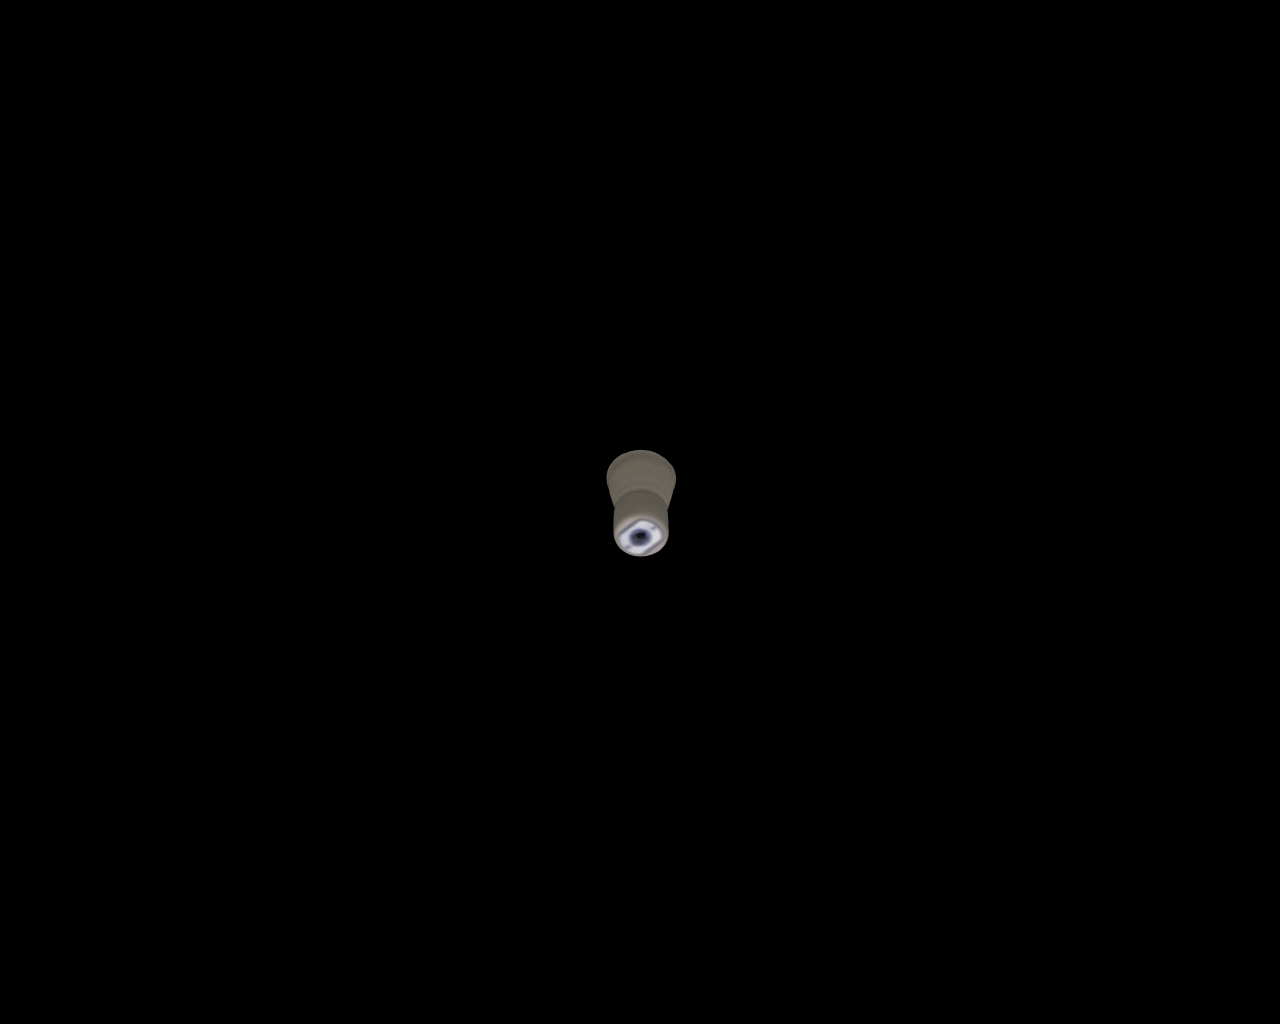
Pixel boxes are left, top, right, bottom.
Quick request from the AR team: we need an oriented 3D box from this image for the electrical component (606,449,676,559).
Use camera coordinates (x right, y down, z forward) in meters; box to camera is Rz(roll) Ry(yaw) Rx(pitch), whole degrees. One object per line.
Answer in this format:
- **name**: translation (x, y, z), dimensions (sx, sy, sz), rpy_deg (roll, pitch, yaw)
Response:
- **electrical component**: translation (0.001, -0.003, 0.650), dimensions (0.044, 0.044, 0.065), rpy_deg (0, 36, 0)
